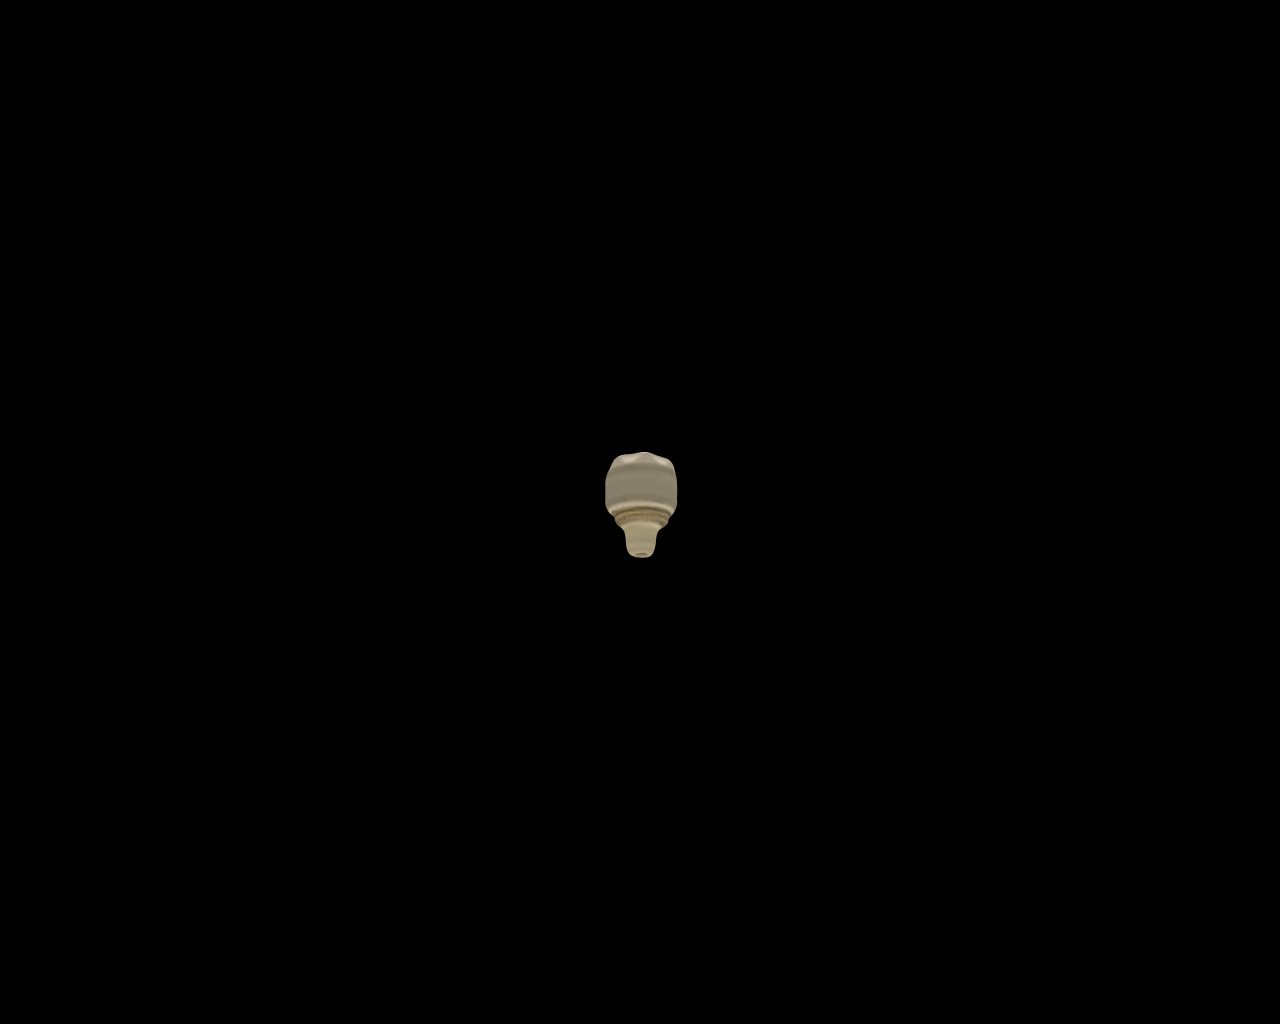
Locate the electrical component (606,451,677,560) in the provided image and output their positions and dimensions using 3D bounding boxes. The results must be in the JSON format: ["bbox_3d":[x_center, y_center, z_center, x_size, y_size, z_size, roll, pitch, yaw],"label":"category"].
[{"bbox_3d":[0.001,-0.003,0.650,0.043,0.062,0.043,0,-18,0],"label":"electrical component"}]
